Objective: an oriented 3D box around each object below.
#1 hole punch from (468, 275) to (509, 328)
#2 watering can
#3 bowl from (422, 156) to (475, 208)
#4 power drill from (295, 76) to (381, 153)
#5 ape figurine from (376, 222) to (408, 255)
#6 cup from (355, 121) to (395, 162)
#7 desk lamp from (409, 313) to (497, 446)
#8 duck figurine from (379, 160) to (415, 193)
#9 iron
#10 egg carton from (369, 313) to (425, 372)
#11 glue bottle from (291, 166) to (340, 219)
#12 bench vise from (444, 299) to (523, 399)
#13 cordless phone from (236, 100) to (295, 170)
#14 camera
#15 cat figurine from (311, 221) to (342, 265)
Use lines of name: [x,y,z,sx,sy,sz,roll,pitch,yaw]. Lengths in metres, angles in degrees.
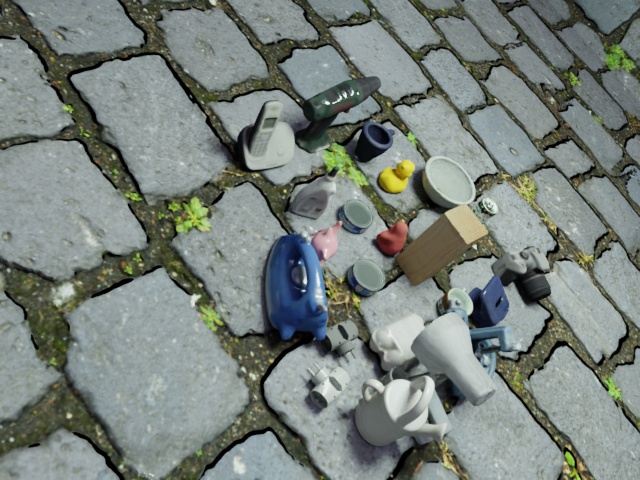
hole punch: [0.430,0.157,1.435,0.109,0.101,0.091,-39,-7,-42]
watering can: [0.162,0.320,1.087,0.173,0.101,0.193,22,-40,-17]
bowl: [0.347,-0.150,1.606,0.168,0.167,0.074,0,-30,-32]
power drill: [0.031,-0.318,1.436,0.230,0.075,0.208,-28,-14,-41]
ape figurine: [0.183,-0.011,1.398,0.078,0.076,0.092,11,-36,-25]
cup: [0.144,-0.259,1.542,0.118,0.091,0.094,-24,-16,-40]
desk lamp: [0.249,0.277,1.157,0.118,0.203,0.213,-10,-25,-36]
duck figurine: [0.213,-0.178,1.535,0.105,0.077,0.086,-27,-15,-41]
iron: [-0.038,0.070,1.172,0.119,0.258,0.141,6,-33,-28]
egg carton: [0.181,0.226,1.249,0.151,0.107,0.069,-19,-19,-39]
glue bottle: [0.001,-0.113,1.300,0.078,0.037,0.173,15,-38,-22]
bench vise: [0.327,0.217,1.243,0.122,0.207,0.219,-14,-23,-37]
cordless phone: [-0.105,-0.250,1.321,0.148,0.094,0.184,-19,-19,-39]
camera: [0.567,0.094,1.556,0.144,0.136,0.100,-3,-29,-33]
cat figurine: [0.012,0.005,1.264,0.128,0.067,0.117,-51,2,-43]
